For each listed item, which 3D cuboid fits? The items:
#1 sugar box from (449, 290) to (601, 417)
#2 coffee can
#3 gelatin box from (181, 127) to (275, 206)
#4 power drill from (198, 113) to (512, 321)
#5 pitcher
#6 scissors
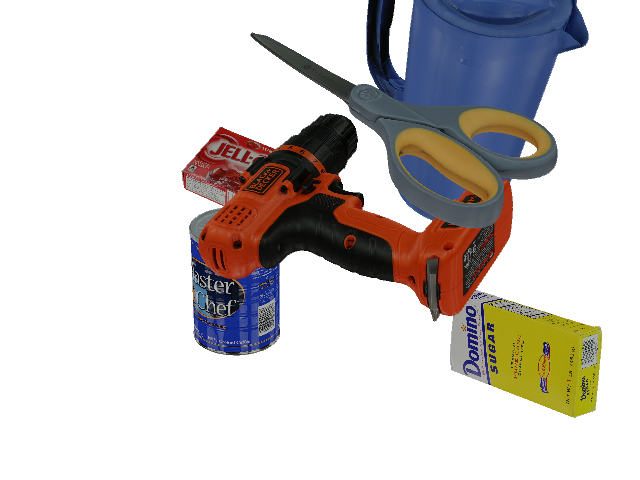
[{"bbox_3d":[0.219,0.120,1.161,0.048,0.093,0.177,-9,16,-42],"label":"sugar box"},{"bbox_3d":[-0.097,0.045,1.224,0.103,0.140,0.103,1,26,-1],"label":"coffee can"},{"bbox_3d":[-0.079,-0.067,1.044,0.089,0.073,0.030,24,-38,15],"label":"gelatin box"},{"bbox_3d":[0.034,-0.023,0.745,0.188,0.057,0.184,13,42,27],"label":"power drill"},{"bbox_3d":[0.123,-0.134,0.947,0.144,0.149,0.243,-11,-39,-15],"label":"pitcher"},{"bbox_3d":[0.046,-0.074,0.568,0.096,0.016,0.202,-17,44,-20],"label":"scissors"}]
